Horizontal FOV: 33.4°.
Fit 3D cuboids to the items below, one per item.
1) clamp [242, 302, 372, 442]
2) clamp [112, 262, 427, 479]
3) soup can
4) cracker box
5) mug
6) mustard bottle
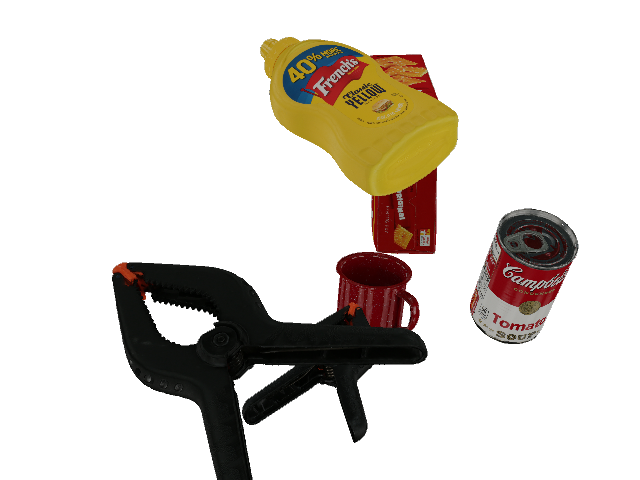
[{"bbox_3d":[0.016,0.126,1.015,0.120,0.039,0.171,16,46,25],"label":"clamp"},{"bbox_3d":[-0.049,0.068,0.677,0.164,0.036,0.210,-38,56,-21],"label":"clamp"},{"bbox_3d":[0.171,0.032,0.912,0.068,0.068,0.102,0,-44,-11],"label":"soup can"},{"bbox_3d":[0.087,-0.101,1.178,0.072,0.164,0.213,-1,23,1],"label":"cracker box"},{"bbox_3d":[0.072,0.075,1.311,0.117,0.081,0.093,23,32,32],"label":"mug"},{"bbox_3d":[0.015,-0.115,0.872,0.096,0.058,0.192,-34,53,-23],"label":"mustard bottle"}]
